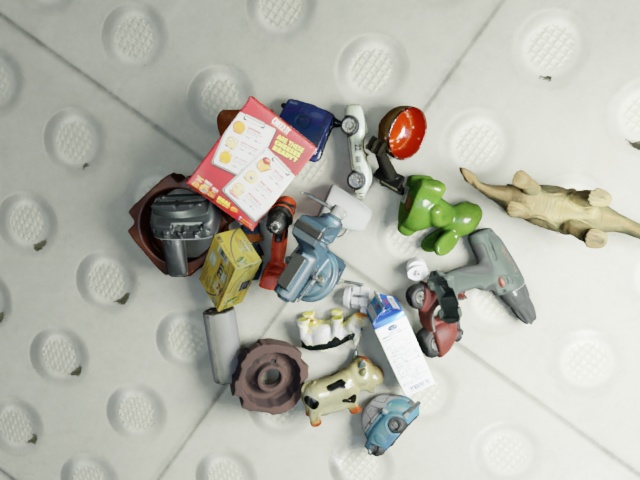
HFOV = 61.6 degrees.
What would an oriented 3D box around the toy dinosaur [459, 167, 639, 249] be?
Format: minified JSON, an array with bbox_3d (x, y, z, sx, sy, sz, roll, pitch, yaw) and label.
[{"bbox_3d":[0.493,-0.054,1.051,0.472,0.198,0.105,21,100,4],"label":"toy dinosaur"}]

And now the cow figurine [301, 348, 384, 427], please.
[{"bbox_3d":[0.051,0.329,1.219,0.195,0.085,0.127,-16,109,-7],"label":"cow figurine"}]

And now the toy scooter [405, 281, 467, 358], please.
[{"bbox_3d":[0.269,0.163,1.176,0.135,0.075,0.183,-21,106,-13],"label":"toy scooter"}]

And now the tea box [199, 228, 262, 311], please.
[{"bbox_3d":[-0.198,0.066,1.165,0.098,0.068,0.169,56,141,21],"label":"tea box"}]

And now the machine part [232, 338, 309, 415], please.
[{"bbox_3d":[-0.115,0.309,1.225,0.179,0.056,0.179,-5,103,-20],"label":"machine part"}]

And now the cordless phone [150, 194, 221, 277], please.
[{"bbox_3d":[-0.281,-0.004,1.143,0.147,0.089,0.184,-1,110,7],"label":"cordless phone"}]

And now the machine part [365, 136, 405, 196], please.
[{"bbox_3d":[0.134,-0.151,1.114,0.039,0.084,0.138,-40,134,-8],"label":"machine part"}]

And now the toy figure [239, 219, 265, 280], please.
[{"bbox_3d":[-0.160,0.014,1.217,0.058,0.064,0.154,6,96,46],"label":"toy figure"}]

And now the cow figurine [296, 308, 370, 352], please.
[{"bbox_3d":[0.036,0.209,1.216,0.167,0.068,0.098,-4,104,11],"label":"cow figurine"}]

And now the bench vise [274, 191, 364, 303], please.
[{"bbox_3d":[0.003,0.039,1.125,0.129,0.240,0.223,18,82,29],"label":"bench vise"}]

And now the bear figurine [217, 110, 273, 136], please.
[{"bbox_3d":[-0.164,-0.182,1.158,0.132,0.120,0.195,-1,100,4],"label":"bear figurine"}]

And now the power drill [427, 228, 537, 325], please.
[{"bbox_3d":[0.340,0.102,1.120,0.207,0.086,0.232,-21,89,-17],"label":"power drill"}]

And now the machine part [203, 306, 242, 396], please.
[{"bbox_3d":[-0.223,0.242,1.250,0.079,0.079,0.243,-8,97,8],"label":"machine part"}]

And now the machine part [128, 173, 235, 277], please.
[{"bbox_3d":[-0.310,-0.035,1.215,0.201,0.087,0.201,-40,90,11],"label":"machine part"}]

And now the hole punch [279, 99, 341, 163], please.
[{"bbox_3d":[-0.037,-0.236,1.150,0.142,0.092,0.115,20,97,8],"label":"hole punch"}]

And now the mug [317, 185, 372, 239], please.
[{"bbox_3d":[0.052,-0.051,1.170,0.107,0.081,0.109,23,99,-3],"label":"mug"}]

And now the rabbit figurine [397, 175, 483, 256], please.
[{"bbox_3d":[0.259,-0.047,1.127,0.170,0.121,0.159,14,93,-10],"label":"rabbit figurine"}]

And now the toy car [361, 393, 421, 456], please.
[{"bbox_3d":[0.148,0.405,1.223,0.103,0.109,0.161,44,114,23],"label":"toy car"}]

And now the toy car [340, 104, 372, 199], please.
[{"bbox_3d":[0.081,-0.187,1.147,0.056,0.073,0.201,-7,98,9],"label":"toy car"}]
